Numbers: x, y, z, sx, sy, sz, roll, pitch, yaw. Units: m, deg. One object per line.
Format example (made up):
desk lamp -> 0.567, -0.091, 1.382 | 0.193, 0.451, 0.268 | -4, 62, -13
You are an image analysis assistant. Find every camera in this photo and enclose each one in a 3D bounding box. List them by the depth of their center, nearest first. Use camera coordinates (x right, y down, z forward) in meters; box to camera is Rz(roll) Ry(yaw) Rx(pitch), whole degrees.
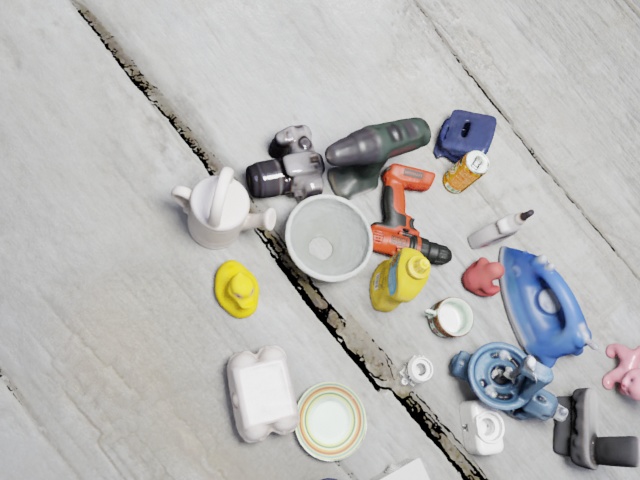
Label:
camera -> -0.069, -0.139, 1.074 | 0.137, 0.100, 0.143 | -12, 77, -19

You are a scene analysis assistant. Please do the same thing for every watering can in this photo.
watering can -> -0.162, -0.058, 0.973 | 0.173, 0.194, 0.101 | -3, 74, -16

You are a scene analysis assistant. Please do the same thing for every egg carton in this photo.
egg carton -> -0.097, 0.257, 0.960 | 0.107, 0.069, 0.150 | -10, 76, -18

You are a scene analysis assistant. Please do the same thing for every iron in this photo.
iron -> 0.443, 0.113, 1.117 | 0.119, 0.141, 0.258 | -19, 79, -20

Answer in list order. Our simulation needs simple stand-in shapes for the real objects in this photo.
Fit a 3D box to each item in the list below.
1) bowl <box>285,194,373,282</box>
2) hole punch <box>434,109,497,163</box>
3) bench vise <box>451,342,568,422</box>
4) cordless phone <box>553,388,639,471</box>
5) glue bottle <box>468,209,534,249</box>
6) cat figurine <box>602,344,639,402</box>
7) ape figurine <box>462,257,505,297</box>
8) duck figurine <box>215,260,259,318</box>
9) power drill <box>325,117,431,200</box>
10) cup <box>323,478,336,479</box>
bowl -> 0.010, 0.004, 1.066 | 0.168, 0.074, 0.167 | 5, 72, -14
hole punch -> 0.306, -0.219, 1.209 | 0.101, 0.091, 0.109 | 24, 68, -7
bench vise -> 0.363, 0.246, 1.011 | 0.207, 0.219, 0.121 | 15, 70, -10
cordless phone -> 0.518, 0.344, 1.042 | 0.094, 0.185, 0.147 | 10, 71, -12
glue bottle -> 0.363, -0.026, 1.120 | 0.078, 0.173, 0.037 | -17, 78, -19
cat figurine -> 0.627, 0.266, 1.133 | 0.067, 0.117, 0.128 | 19, 69, -9
ape figurine -> 0.329, 0.069, 1.125 | 0.076, 0.092, 0.078 | 3, 72, -14
duck figurine -> -0.140, 0.080, 0.994 | 0.078, 0.086, 0.104 | -18, 79, -20
power drill -> 0.088, -0.151, 1.063 | 0.230, 0.208, 0.075 | -24, 81, -21
cup -> 0.004, 0.442, 0.917 | 0.092, 0.095, 0.118 | 11, 71, -12
